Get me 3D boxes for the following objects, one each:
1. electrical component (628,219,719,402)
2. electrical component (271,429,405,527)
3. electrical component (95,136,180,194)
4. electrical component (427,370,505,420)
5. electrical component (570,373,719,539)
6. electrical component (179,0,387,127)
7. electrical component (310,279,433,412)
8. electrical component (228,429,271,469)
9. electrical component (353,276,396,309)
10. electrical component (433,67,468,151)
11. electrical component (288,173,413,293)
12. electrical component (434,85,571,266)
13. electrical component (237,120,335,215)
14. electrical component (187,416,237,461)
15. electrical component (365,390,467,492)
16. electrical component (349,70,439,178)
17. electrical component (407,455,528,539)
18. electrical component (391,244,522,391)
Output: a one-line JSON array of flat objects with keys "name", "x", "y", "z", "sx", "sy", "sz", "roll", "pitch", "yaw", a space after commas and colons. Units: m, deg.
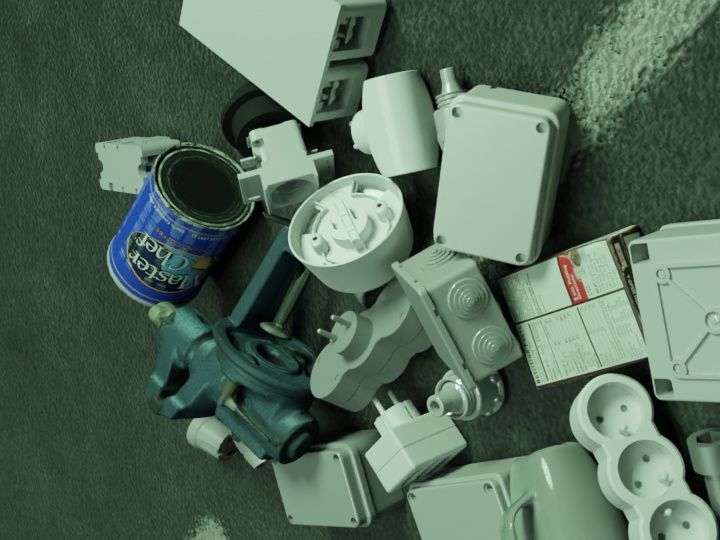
[{"name": "electrical component", "x": 0.232, "y": 0.024, "z": 0.663, "sx": 0.109, "sy": 0.056, "sz": 0.108, "roll": -5, "pitch": 100, "yaw": 48}, {"name": "electrical component", "x": -0.023, "y": 0.194, "z": 0.997, "sx": 0.113, "sy": 0.057, "sz": 0.078, "roll": -13, "pitch": 93, "yaw": 49}, {"name": "electrical component", "x": -0.225, "y": -0.109, "z": 1.115, "sx": 0.089, "sy": 0.056, "sz": 0.050, "roll": 11, "pitch": 110, "yaw": 46}, {"name": "electrical component", "x": 0.080, "y": 0.099, "z": 0.849, "sx": 0.048, "sy": 0.062, "sz": 0.048, "roll": 18, "pitch": 116, "yaw": 43}, {"name": "electrical component", "x": 0.193, "y": 0.143, "z": 0.750, "sx": 0.073, "sy": 0.052, "sz": 0.138, "roll": 81, "pitch": 164, "yaw": -73}, {"name": "electrical component", "x": -0.066, "y": -0.216, "z": 0.904, "sx": 0.186, "sy": 0.060, "sz": 0.105, "roll": 41, "pitch": 130, "yaw": 31}, {"name": "electrical component", "x": 0.000, "y": 0.057, "z": 0.886, "sx": 0.138, "sy": 0.074, "sz": 0.052, "roll": -46, "pitch": 34, "yaw": 30}, {"name": "electrical component", "x": -0.095, "y": 0.148, "z": 1.071, "sx": 0.079, "sy": 0.043, "sz": 0.077, "roll": -42, "pitch": 72, "yaw": 46}, {"name": "electrical component", "x": 0.000, "y": 0.000, "z": 0.916, "sx": 0.055, "sy": 0.045, "sz": 0.045, "roll": 39, "pitch": 129, "yaw": 33}, {"name": "electrical component", "x": 0.071, "y": -0.120, "z": 0.806, "sx": 0.035, "sy": 0.035, "sz": 0.061, "roll": -10, "pitch": 92, "yaw": 49}, {"name": "electrical component", "x": -0.006, "y": -0.032, "z": 0.869, "sx": 0.099, "sy": 0.099, "sz": 0.064, "roll": 38, "pitch": 169, "yaw": 33}, {"name": "electrical component", "x": 0.099, "y": -0.067, "z": 0.757, "sx": 0.078, "sy": 0.057, "sz": 0.113, "roll": 13, "pitch": 115, "yaw": 18}, {"name": "electrical component", "x": -0.064, "y": -0.088, "z": 0.904, "sx": 0.042, "sy": 0.081, "sz": 0.063, "roll": 90, "pitch": 164, "yaw": -65}, {"name": "electrical component", "x": -0.156, "y": 0.179, "z": 1.152, "sx": 0.046, "sy": 0.040, "sz": 0.040, "roll": 26, "pitch": 121, "yaw": 33}, {"name": "electrical component", "x": 0.037, "y": 0.135, "z": 0.906, "sx": 0.076, "sy": 0.066, "sz": 0.047, "roll": 57, "pitch": 136, "yaw": 20}, {"name": "electrical component", "x": 0.020, "y": -0.113, "z": 0.857, "sx": 0.079, "sy": 0.043, "sz": 0.077, "roll": -5, "pitch": 99, "yaw": 48}, {"name": "electrical component", "x": 0.105, "y": 0.212, "z": 0.865, "sx": 0.109, "sy": 0.056, "sz": 0.108, "roll": -21, "pitch": 87, "yaw": 49}, {"name": "electrical component", "x": 0.072, "y": 0.030, "z": 0.803, "sx": 0.099, "sy": 0.048, "sz": 0.099, "roll": 61, "pitch": 176, "yaw": -17}]
